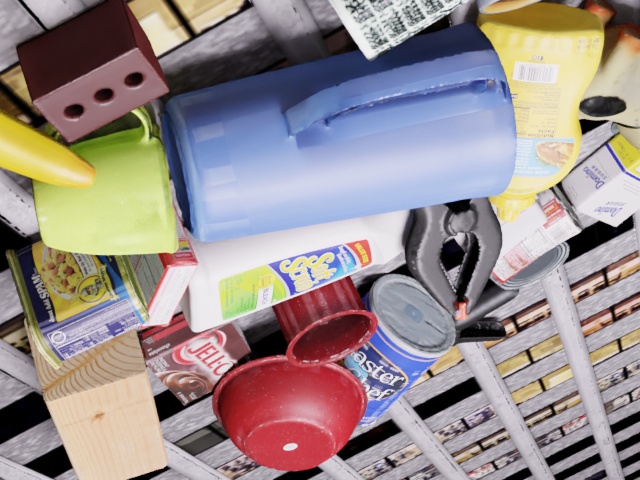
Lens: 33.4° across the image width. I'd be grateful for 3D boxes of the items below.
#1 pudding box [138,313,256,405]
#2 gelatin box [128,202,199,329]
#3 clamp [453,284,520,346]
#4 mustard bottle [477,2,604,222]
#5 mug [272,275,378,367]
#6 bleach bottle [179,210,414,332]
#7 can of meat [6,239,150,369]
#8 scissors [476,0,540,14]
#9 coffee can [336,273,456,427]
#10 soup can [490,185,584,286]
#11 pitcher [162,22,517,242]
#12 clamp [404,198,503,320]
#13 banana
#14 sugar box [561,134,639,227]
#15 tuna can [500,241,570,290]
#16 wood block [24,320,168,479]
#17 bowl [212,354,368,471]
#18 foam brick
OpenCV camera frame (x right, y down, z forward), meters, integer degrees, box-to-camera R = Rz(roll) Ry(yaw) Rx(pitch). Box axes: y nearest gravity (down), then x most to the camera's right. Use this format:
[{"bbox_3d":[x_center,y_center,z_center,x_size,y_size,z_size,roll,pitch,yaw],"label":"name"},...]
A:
[{"bbox_3d":[-0.118,0.110,1.054,0.090,0.039,0.113,-26,149,0],"label":"pudding box"},{"bbox_3d":[-0.134,0.018,0.872,0.030,0.073,0.089,-5,143,-31],"label":"gelatin box"},{"bbox_3d":[0.152,0.107,1.239,0.171,0.039,0.120,-20,143,-1],"label":"clamp"},{"bbox_3d":[0.165,-0.095,0.865,0.096,0.058,0.192,6,128,5],"label":"mustard bottle"},{"bbox_3d":[0.004,0.067,1.033,0.093,0.081,0.117,-37,147,19],"label":"mug"},{"bbox_3d":[-0.006,0.001,0.949,0.250,0.068,0.103,-18,146,-16],"label":"bleach bottle"},{"bbox_3d":[-0.188,0.037,0.837,0.084,0.102,0.057,-25,148,-4],"label":"can of meat"},{"bbox_3d":[0.194,-0.194,0.768,0.201,0.016,0.096,-19,176,-36],"label":"scissors"},{"bbox_3d":[0.062,0.118,1.130,0.102,0.103,0.140,3,140,-37],"label":"coffee can"},{"bbox_3d":[0.204,-0.009,1.072,0.102,0.068,0.068,-35,147,16],"label":"soup can"},{"bbox_3d":[0.014,-0.078,0.778,0.242,0.145,0.149,-13,125,-12],"label":"pitcher"},{"bbox_3d":[0.108,-0.025,0.940,0.164,0.036,0.210,-7,115,-20],"label":"clamp"},{"bbox_3d":[-0.226,-0.082,0.665,0.197,0.070,0.037,39,70,-48],"label":"banana"},{"bbox_3d":[0.336,-0.088,1.069,0.176,0.048,0.093,-39,146,28],"label":"sugar box"},{"bbox_3d":[0.224,0.016,1.156,0.086,0.034,0.086,-18,148,-12],"label":"tuna can"},{"bbox_3d":[-0.205,0.148,1.002,0.090,0.090,0.206,-16,148,-13],"label":"wood block"},{"bbox_3d":[-0.030,0.187,1.083,0.162,0.055,0.162,-1,135,-1],"label":"bowl"},{"bbox_3d":[-0.146,-0.111,0.691,0.078,0.051,0.053,-27,149,4],"label":"foam brick"}]
